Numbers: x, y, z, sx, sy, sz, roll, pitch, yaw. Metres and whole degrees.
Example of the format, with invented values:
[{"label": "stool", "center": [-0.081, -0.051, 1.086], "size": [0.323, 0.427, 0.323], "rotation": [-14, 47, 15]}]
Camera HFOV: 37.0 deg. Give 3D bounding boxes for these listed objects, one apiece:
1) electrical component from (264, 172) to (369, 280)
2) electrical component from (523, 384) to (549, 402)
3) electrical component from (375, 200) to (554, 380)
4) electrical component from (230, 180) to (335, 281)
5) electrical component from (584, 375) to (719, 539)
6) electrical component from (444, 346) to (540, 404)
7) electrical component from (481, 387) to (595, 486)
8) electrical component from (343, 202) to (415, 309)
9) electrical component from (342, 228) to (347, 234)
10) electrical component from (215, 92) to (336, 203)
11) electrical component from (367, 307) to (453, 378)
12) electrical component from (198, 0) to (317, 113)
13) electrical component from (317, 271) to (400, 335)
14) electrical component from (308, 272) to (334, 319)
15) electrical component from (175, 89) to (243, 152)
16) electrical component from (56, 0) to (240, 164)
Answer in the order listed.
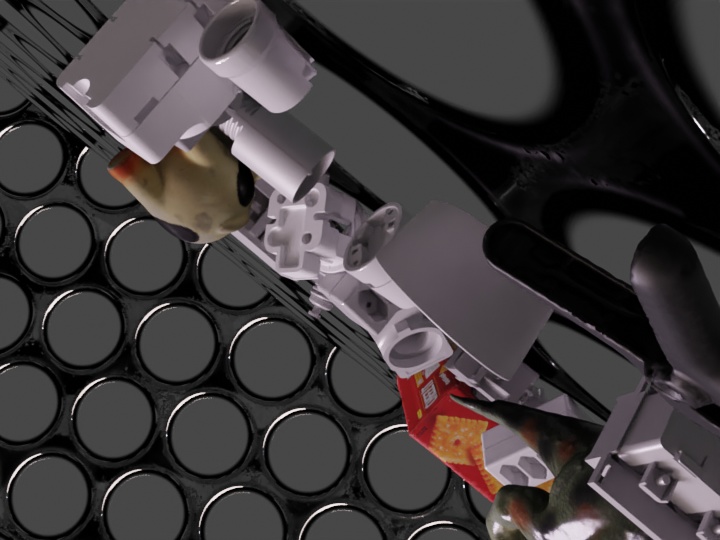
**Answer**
[{"label": "electrical component", "center": [-0.028, -0.030, 0.773], "size": [0.058, 0.078, 0.057], "rotation": [-3, 165, 38]}, {"label": "electrical component", "center": [0.154, 0.125, 0.952], "size": [0.035, 0.035, 0.061], "rotation": [33, 172, 43]}, {"label": "electrical component", "center": [0.057, 0.010, 0.585], "size": [0.099, 0.064, 0.099], "rotation": [39, 173, 5]}, {"label": "electrical component", "center": [-0.099, -0.063, 0.951], "size": [0.150, 0.061, 0.089], "rotation": [41, 173, -13]}, {"label": "electrical component", "center": [0.189, 0.115, 0.562], "size": [0.121, 0.078, 0.063], "rotation": [40, 151, -8]}, {"label": "electrical component", "center": [0.109, 0.082, 0.877], "size": [0.064, 0.042, 0.081], "rotation": [38, 174, -1]}, {"label": "electrical component", "center": [0.147, 0.130, 0.890], "size": [0.047, 0.083, 0.075], "rotation": [43, -151, -32]}, {"label": "electrical component", "center": [0.025, -0.008, 0.690], "size": [0.047, 0.055, 0.055], "rotation": [38, 174, -23]}, {"label": "electrical component", "center": [0.003, 0.000, 0.900], "size": [0.055, 0.048, 0.066], "rotation": [43, 177, 40]}, {"label": "electrical component", "center": [-0.060, -0.084, 0.683], "size": [0.081, 0.043, 0.043], "rotation": [39, 173, 6]}, {"label": "electrical component", "center": [0.036, 0.043, 0.866], "size": [0.089, 0.050, 0.055], "rotation": [57, -172, -51]}, {"label": "electrical component", "center": [-0.048, -0.103, 0.519], "size": [0.046, 0.040, 0.040], "rotation": [38, 176, -41]}, {"label": "electrical component", "center": [0.000, 0.000, 0.819], "size": [0.047, 0.065, 0.077], "rotation": [45, 171, -39]}, {"label": "electrical component", "center": [-0.024, 0.007, 0.970], "size": [0.040, 0.078, 0.040], "rotation": [28, -178, -1]}, {"label": "electrical component", "center": [-0.093, -0.106, 0.623], "size": [0.077, 0.065, 0.047], "rotation": [32, 170, 49]}, {"label": "electrical component", "center": [-0.099, -0.106, 0.553], "size": [0.050, 0.089, 0.055], "rotation": [33, 171, 44]}]
